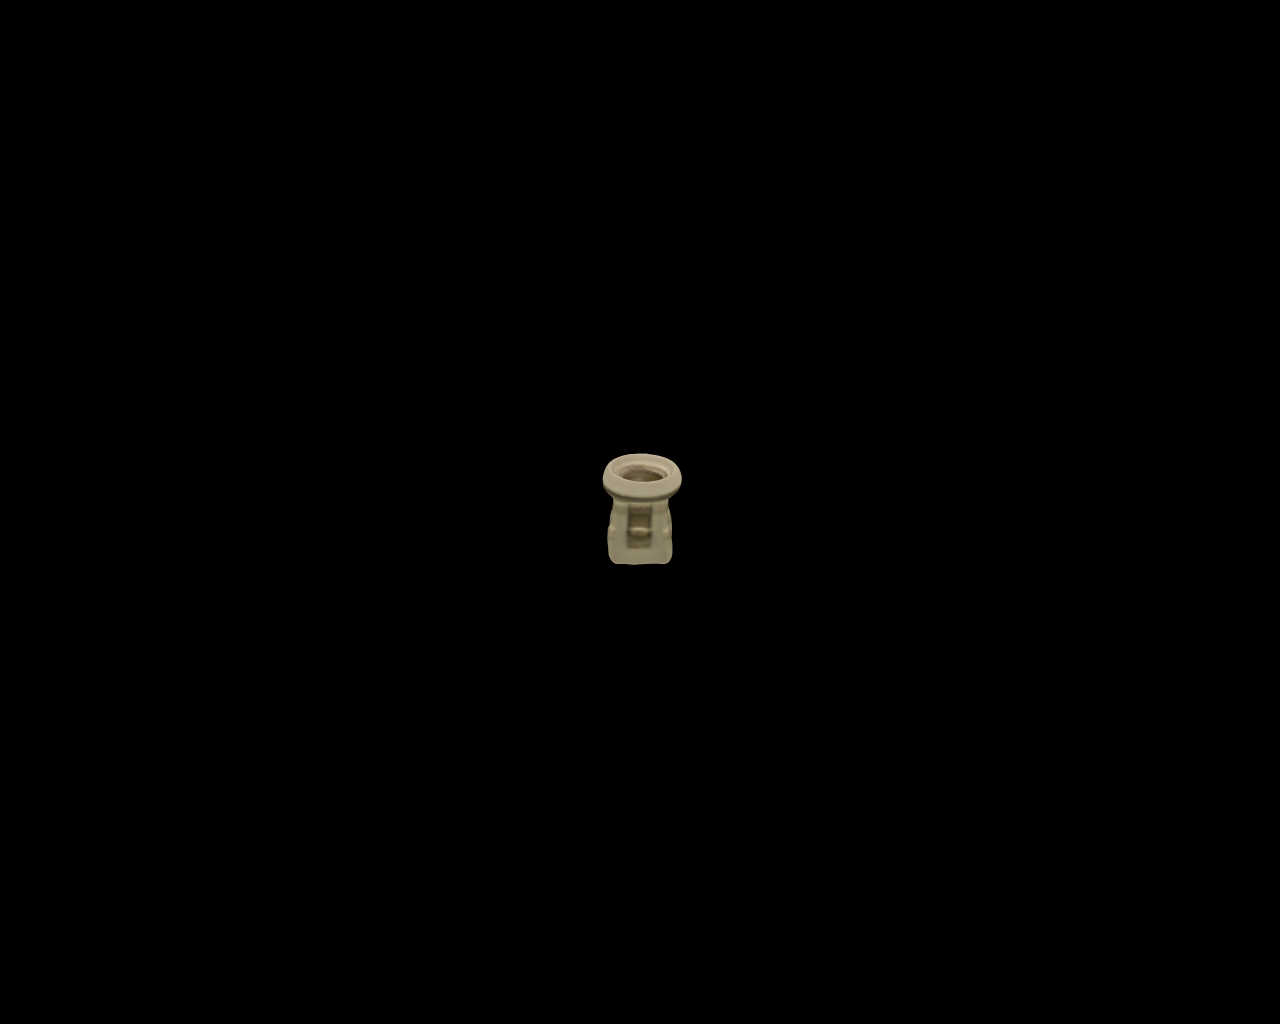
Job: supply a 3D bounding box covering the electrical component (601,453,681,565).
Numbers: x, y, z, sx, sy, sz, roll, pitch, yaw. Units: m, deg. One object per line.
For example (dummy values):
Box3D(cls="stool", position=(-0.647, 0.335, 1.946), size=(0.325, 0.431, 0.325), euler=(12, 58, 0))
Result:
Box3D(cls="electrical component", position=(0.001, -0.003, 0.650), size=(0.048, 0.055, 0.066), euler=(0, 25, 0))
